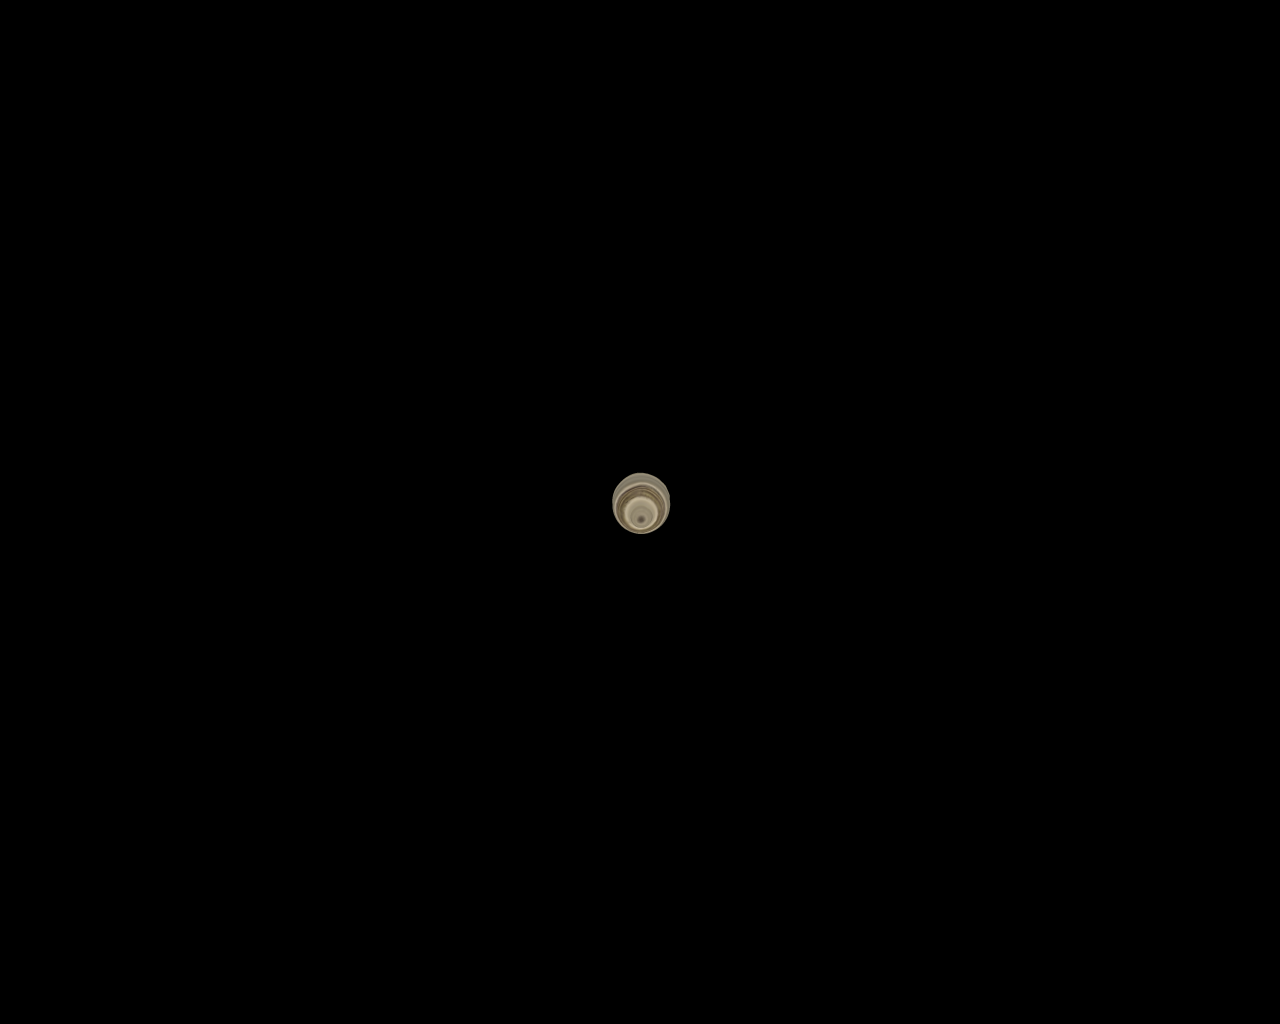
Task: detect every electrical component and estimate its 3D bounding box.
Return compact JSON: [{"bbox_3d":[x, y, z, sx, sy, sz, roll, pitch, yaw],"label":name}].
[{"bbox_3d":[0.001,-0.003,0.650,0.035,0.035,0.061,0,14,0],"label":"electrical component"}]
